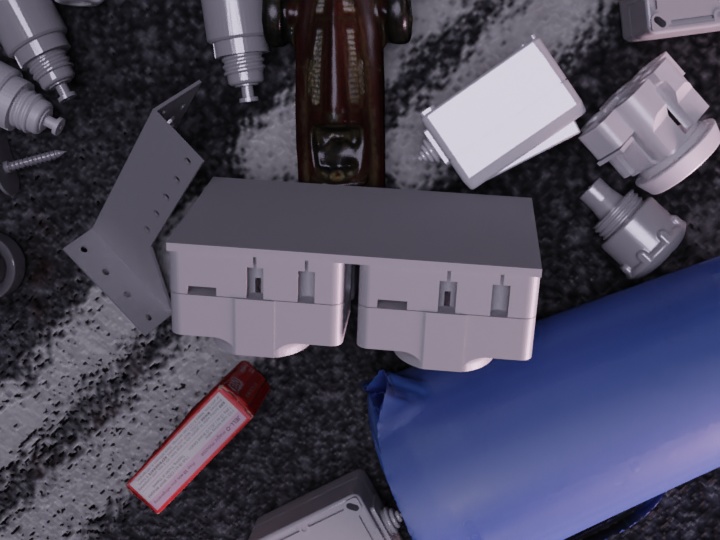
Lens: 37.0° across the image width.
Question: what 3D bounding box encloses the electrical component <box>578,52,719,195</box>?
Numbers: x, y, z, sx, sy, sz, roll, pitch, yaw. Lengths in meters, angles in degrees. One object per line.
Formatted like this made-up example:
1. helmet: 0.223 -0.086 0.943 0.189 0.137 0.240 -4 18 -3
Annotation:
1. electrical component: 0.173 -0.082 0.631 0.057 0.058 0.078 47 63 -5

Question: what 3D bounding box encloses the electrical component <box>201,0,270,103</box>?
1. electrical component: -0.073 -0.141 0.654 0.040 0.040 0.078 -7 97 5

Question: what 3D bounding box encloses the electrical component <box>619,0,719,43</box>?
1. electrical component: 0.201 -0.170 0.623 0.096 0.061 0.061 -8 96 -3

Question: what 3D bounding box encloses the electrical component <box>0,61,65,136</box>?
1. electrical component: -0.221 -0.106 0.670 0.078 0.040 0.040 27 98 1

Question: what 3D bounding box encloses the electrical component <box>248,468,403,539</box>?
1. electrical component: -0.015 0.170 0.678 0.096 0.061 0.061 -27 96 8

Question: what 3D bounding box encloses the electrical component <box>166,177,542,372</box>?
1. electrical component: 0.000 0.000 0.588 0.186 0.105 0.060 4 113 4

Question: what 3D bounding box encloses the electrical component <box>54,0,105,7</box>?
1. electrical component: -0.173 -0.194 0.659 0.035 0.035 0.061 1 94 4

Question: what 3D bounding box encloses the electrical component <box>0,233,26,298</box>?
1. electrical component: -0.241 -0.001 0.678 0.045 0.055 0.045 1 97 5

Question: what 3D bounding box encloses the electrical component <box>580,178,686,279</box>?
1. electrical component: 0.161 -0.029 0.649 0.062 0.048 0.048 44 98 5

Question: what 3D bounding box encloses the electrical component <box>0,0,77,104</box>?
1. electrical component: -0.199 -0.140 0.664 0.040 0.040 0.078 -27 94 7

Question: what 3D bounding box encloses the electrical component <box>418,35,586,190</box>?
1. electrical component: 0.080 -0.085 0.639 0.096 0.061 0.061 -34 93 8
